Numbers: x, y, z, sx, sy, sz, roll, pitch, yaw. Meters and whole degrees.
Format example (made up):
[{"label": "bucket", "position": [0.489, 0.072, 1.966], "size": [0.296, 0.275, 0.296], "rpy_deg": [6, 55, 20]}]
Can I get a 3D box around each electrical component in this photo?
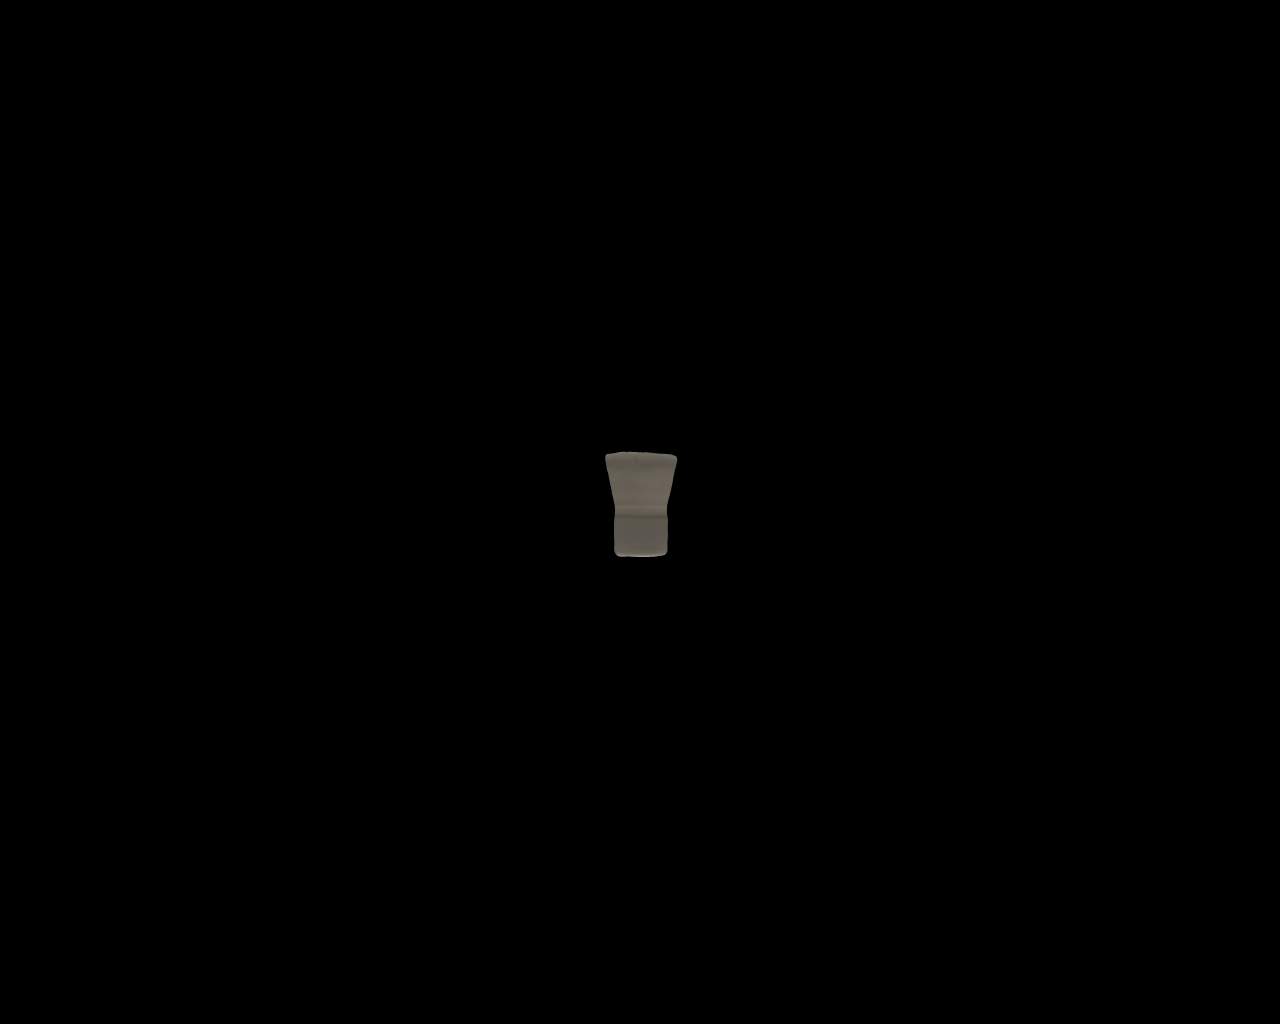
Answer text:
[{"label": "electrical component", "position": [0.001, -0.003, 0.650], "size": [0.044, 0.065, 0.044], "rpy_deg": [0, 0, 0]}]
